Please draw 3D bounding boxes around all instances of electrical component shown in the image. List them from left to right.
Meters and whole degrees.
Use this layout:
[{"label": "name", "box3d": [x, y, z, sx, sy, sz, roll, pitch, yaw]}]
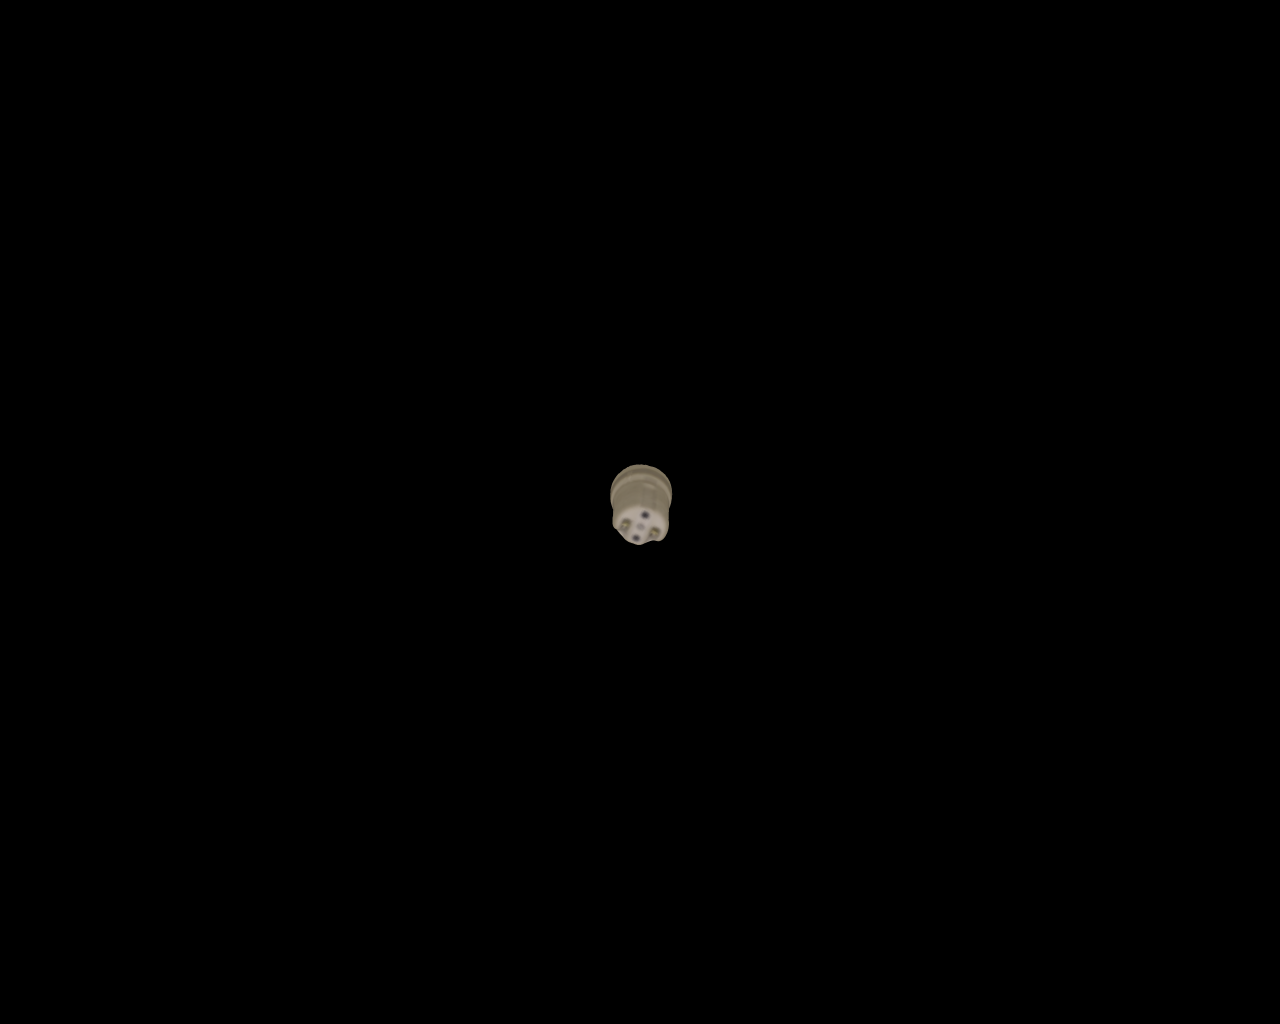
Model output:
[{"label": "electrical component", "box3d": [0.001, -0.003, 0.650, 0.040, 0.040, 0.046, 0, 30, 0]}]
